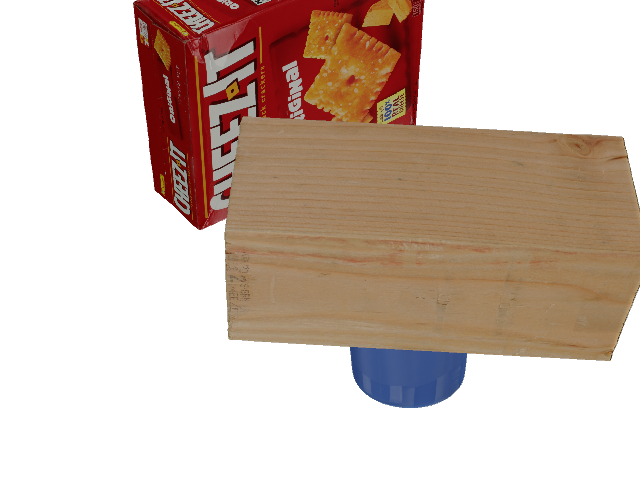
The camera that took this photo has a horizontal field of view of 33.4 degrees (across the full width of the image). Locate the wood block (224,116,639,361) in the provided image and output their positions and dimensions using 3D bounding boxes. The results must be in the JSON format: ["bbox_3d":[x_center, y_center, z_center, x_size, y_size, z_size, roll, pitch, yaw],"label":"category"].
[{"bbox_3d":[0.056,0.000,0.574,0.206,0.091,0.090,3,-43,0],"label":"wood block"}]

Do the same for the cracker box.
[{"bbox_3d":[-0.022,-0.123,0.784,0.213,0.164,0.072,-28,49,-28],"label":"cracker box"}]

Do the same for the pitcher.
[{"bbox_3d":[0.072,0.033,0.954,0.149,0.243,0.145,-5,31,-3],"label":"pitcher"}]
